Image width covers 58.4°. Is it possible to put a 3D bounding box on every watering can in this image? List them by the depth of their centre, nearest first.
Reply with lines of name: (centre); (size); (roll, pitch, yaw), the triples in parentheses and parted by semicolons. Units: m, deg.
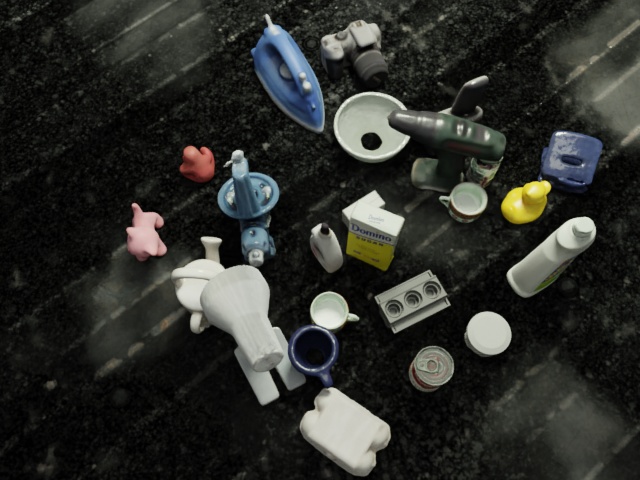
watering can: (-0.215, 0.080, 1.057); (0.101, 0.194, 0.173); (-14, 69, -4)

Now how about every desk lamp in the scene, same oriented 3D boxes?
desk lamp: (-0.112, 0.168, 1.009); (0.118, 0.213, 0.203); (-29, 70, -9)

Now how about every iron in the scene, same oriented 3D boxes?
iron: (-0.059, -0.368, 1.258); (0.119, 0.141, 0.258); (-28, 70, -9)

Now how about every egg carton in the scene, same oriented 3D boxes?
egg carton: (0.043, 0.340, 1.015); (0.150, 0.069, 0.107); (31, 72, 13)

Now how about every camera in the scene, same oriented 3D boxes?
camera: (0.087, -0.416, 1.296); (0.143, 0.101, 0.136); (-21, 69, -7)

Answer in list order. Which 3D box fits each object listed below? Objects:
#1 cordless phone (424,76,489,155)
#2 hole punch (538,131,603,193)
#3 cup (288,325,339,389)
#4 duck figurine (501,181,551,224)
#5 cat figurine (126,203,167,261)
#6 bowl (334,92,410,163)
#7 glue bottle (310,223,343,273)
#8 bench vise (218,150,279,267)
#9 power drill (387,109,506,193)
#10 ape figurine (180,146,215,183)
cordless phone: (0.271, -0.270, 1.189); (0.147, 0.185, 0.094); (-25, 70, -8)
hole punch: (0.520, -0.162, 1.191); (0.108, 0.091, 0.101); (14, 69, 7)
cup: (-0.005, 0.221, 1.050); (0.092, 0.095, 0.117); (-24, 70, -8)
duck figurine: (0.423, -0.084, 1.165); (0.104, 0.086, 0.077); (-29, 71, -10)
cat figurine: (-0.352, -0.012, 1.137); (0.067, 0.118, 0.127); (-15, 69, -4)
bowl: (0.112, -0.230, 1.236); (0.167, 0.075, 0.167); (0, 68, 1)
glue bottle: (0.010, 0.004, 1.093); (0.037, 0.173, 0.078); (-36, 72, -12)
bench vise: (-0.124, -0.064, 1.097); (0.121, 0.220, 0.207); (-25, 70, -8)
power drill: (0.240, -0.177, 1.140); (0.229, 0.208, 0.075); (8, 69, 5)
ape figurine: (-0.262, -0.167, 1.210); (0.078, 0.092, 0.076); (-26, 70, -9)
